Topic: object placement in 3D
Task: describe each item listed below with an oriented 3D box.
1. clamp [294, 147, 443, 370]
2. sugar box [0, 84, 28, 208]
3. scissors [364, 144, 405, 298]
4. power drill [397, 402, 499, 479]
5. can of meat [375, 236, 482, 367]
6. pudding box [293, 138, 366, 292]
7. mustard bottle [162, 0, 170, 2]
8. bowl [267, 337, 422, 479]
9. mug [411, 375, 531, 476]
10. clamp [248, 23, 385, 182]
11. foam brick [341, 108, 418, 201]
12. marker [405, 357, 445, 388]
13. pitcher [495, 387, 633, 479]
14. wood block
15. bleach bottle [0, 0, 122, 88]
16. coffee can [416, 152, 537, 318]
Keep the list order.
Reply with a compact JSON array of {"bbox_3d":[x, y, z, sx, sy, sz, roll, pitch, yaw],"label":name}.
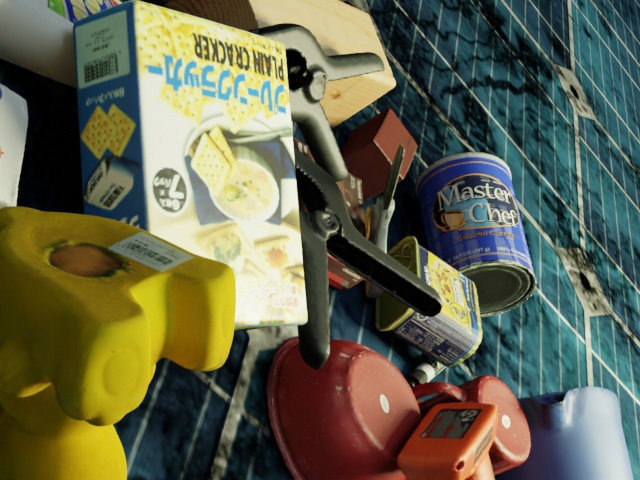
[{"bbox_3d":[-0.006,0.001,0.851,0.210,0.036,0.164,53,39,8],"label":"clamp"},{"bbox_3d":[-0.254,-0.084,0.618,0.176,0.048,0.093,31,40,-38],"label":"sugar box"},{"bbox_3d":[0.055,-0.007,0.920,0.202,0.016,0.096,114,-23,-77],"label":"scissors"},{"bbox_3d":[0.108,0.233,0.814,0.184,0.057,0.187,-40,122,-59],"label":"power drill"},{"bbox_3d":[0.101,0.059,0.989,0.083,0.058,0.102,33,34,-22],"label":"can of meat"},{"bbox_3d":[-0.001,-0.022,0.943,0.089,0.039,0.113,31,40,-38],"label":"pudding box"},{"bbox_3d":[-0.074,-0.288,0.913,0.058,0.192,0.096,41,34,-30],"label":"mustard bottle"},{"bbox_3d":[0.032,0.140,0.838,0.162,0.055,0.162,36,37,-34],"label":"bowl"},{"bbox_3d":[0.121,0.161,0.922,0.117,0.082,0.093,45,34,-23],"label":"mug"},{"bbox_3d":[-0.013,-0.119,0.891,0.171,0.039,0.120,14,83,-47],"label":"clamp"},{"bbox_3d":[0.057,-0.086,1.075,0.053,0.051,0.078,52,32,-16],"label":"foam brick"},{"bbox_3d":[0.106,0.118,1.000,0.020,0.020,0.120,61,30,2],"label":"marker"},{"bbox_3d":[0.230,0.267,0.964,0.149,0.145,0.243,15,55,-35],"label":"pitcher"},{"bbox_3d":[-0.033,-0.175,0.979,0.205,0.091,0.090,8,57,-54],"label":"wood block"},{"bbox_3d":[-0.181,-0.158,0.775,0.250,0.068,0.102,21,41,-51],"label":"bleach bottle"},{"bbox_3d":[0.159,-0.005,1.103,0.102,0.103,0.140,30,41,-40],"label":"coffee can"}]
